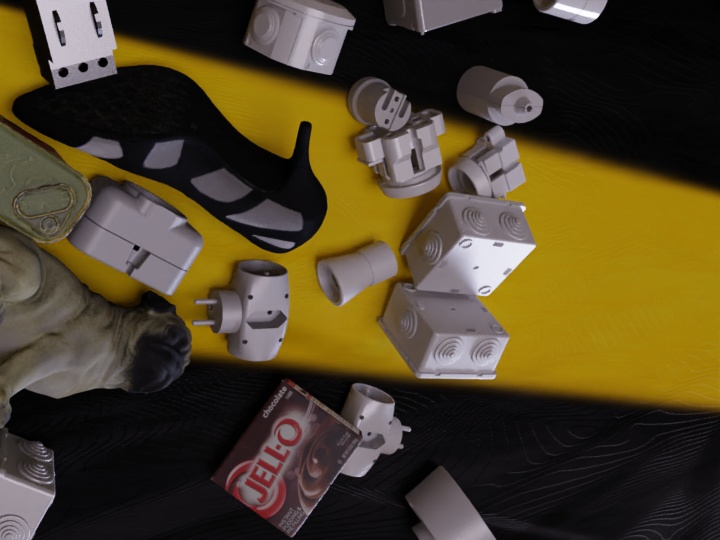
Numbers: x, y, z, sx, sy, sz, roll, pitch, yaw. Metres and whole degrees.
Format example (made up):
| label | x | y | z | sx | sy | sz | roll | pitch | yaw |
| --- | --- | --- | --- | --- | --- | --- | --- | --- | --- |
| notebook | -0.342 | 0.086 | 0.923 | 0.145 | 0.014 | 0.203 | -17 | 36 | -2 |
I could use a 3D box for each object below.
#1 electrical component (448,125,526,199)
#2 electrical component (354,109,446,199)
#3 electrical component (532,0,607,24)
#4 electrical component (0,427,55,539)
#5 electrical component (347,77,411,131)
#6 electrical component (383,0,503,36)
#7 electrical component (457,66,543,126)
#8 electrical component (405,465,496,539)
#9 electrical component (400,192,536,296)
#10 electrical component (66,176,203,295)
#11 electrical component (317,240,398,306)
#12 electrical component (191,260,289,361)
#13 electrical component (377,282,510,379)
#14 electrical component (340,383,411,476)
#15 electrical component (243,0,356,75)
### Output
| label | x | y | z | sx | sy | sz | roll | pitch | yaw |
| --- | --- | --- | --- | --- | --- | --- | --- | --- | --- |
| electrical component | 0.114 | -0.089 | 0.977 | 0.055 | 0.048 | 0.066 | -34 | 123 | -22 |
| electrical component | 0.039 | -0.098 | 0.925 | 0.078 | 0.058 | 0.057 | -24 | 117 | -19 |
| electrical component | 0.184 | -0.248 | 0.946 | 0.047 | 0.055 | 0.055 | 4 | 108 | -26 |
| electrical component | -0.279 | 0.183 | 0.841 | 0.048 | 0.100 | 0.099 | 28 | 95 | -22 |
| electrical component | 0.017 | -0.138 | 0.902 | 0.040 | 0.046 | 0.040 | -11 | 115 | -25 |
| electrical component | 0.071 | -0.238 | 0.881 | 0.096 | 0.062 | 0.061 | -21 | 119 | -20 |
| electrical component | 0.124 | -0.149 | 0.936 | 0.043 | 0.081 | 0.043 | -11 | 115 | -25 |
| electrical component | 0.087 | 0.256 | 1.070 | 0.060 | 0.108 | 0.108 | -34 | 123 | -6 |
| electrical component | 0.098 | -0.020 | 0.970 | 0.100 | 0.048 | 0.099 | 6 | 142 | -31 |
| electrical component | -0.174 | -0.030 | 0.837 | 0.095 | 0.054 | 0.059 | 31 | 93 | -35 |
| electrical component | 0.000 | 0.000 | 0.954 | 0.065 | 0.044 | 0.044 | -24 | 120 | -24 |
| electrical component | -0.104 | 0.034 | 0.908 | 0.079 | 0.043 | 0.077 | -1 | 110 | -28 |
| electrical component | 0.077 | 0.054 | 0.984 | 0.100 | 0.099 | 0.048 | 4 | 121 | -30 |
| electrical component | 0.013 | 0.154 | 1.022 | 0.079 | 0.043 | 0.077 | 15 | 102 | -33 |
| electrical component | -0.048 | -0.187 | 0.827 | 0.080 | 0.080 | 0.051 | 10 | 110 | -32 |
